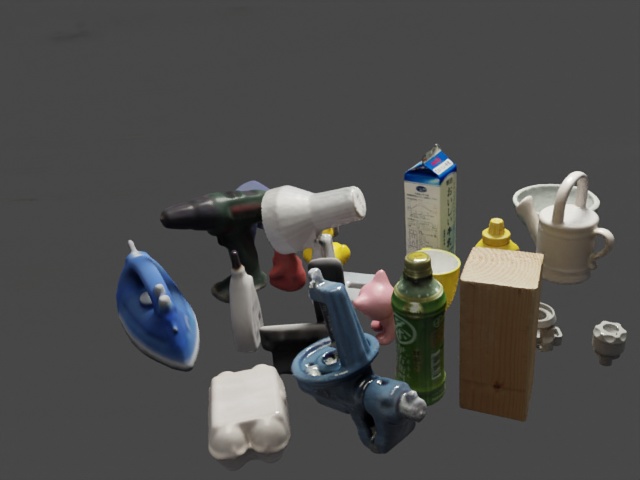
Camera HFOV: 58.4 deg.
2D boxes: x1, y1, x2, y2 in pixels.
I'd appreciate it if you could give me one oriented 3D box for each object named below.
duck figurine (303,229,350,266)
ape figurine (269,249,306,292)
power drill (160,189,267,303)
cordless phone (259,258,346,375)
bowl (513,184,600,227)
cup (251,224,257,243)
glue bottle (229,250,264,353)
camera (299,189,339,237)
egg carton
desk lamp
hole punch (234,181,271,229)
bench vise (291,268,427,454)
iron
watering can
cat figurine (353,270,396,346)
[{"bbox_3d":[0.010,0.004,1.160,0.104,0.086,0.078,12,32,31],"label":"duck figurine"},{"bbox_3d":[-0.064,0.048,1.085,0.078,0.092,0.075,-23,32,-29],"label":"ape figurine"},{"bbox_3d":[-0.170,0.005,1.062,0.230,0.209,0.075,-26,33,-33],"label":"power drill"},{"bbox_3d":[-0.022,0.106,0.861,0.147,0.185,0.094,-5,27,2],"label":"cordless phone"},{"bbox_3d":[0.484,-0.053,1.186,0.167,0.075,0.167,-5,27,3],"label":"bowl"},{"bbox_3d":[-0.173,-0.025,1.246,0.091,0.095,0.118,-2,27,8],"label":"cup"},{"bbox_3d":[-0.123,0.093,0.921,0.037,0.173,0.078,-2,28,8],"label":"glue bottle"},{"bbox_3d":[-0.034,-0.071,1.299,0.143,0.101,0.136,-6,27,1],"label":"camera"},{"bbox_3d":[-0.094,0.231,0.760,0.107,0.069,0.150,-10,27,-7],"label":"egg carton"},{"bbox_3d":[0.009,0.004,1.022,0.202,0.214,0.118,3,29,17],"label":"desk lamp"},{"bbox_3d":[-0.143,-0.087,1.363,0.100,0.091,0.109,8,30,25],"label":"hole punch"},{"bbox_3d":[0.050,0.145,0.733,0.206,0.220,0.122,10,31,28],"label":"bench vise"},{"bbox_3d":[-0.276,0.101,0.971,0.119,0.142,0.257,-21,31,-26],"label":"iron"},{"bbox_3d":[0.432,-0.029,1.018,0.172,0.194,0.101,9,31,28],"label":"watering can"},{"bbox_3d":[0.115,0.103,0.913,0.128,0.118,0.067,-8,27,-3],"label":"cat figurine"}]
